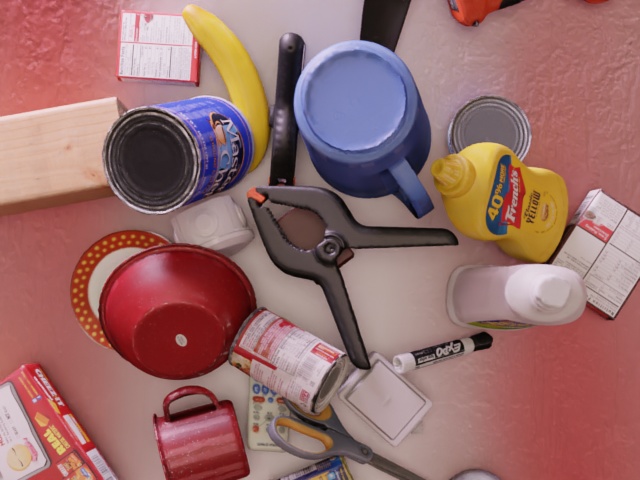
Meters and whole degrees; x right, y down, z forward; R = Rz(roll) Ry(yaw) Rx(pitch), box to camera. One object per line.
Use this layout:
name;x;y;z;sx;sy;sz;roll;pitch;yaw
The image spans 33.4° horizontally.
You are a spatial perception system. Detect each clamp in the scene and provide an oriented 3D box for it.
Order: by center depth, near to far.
clamp;0.011;0.020;1.069;0.210;0.036;0.164;28;90;3
clamp;-0.034;-0.136;1.114;0.039;0.120;0.171;9;107;4

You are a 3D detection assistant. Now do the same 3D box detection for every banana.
banana;-0.092;-0.154;1.122;0.069;0.037;0.198;-13;96;-17

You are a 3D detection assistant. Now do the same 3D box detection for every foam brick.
foam brick;-0.007;0.001;1.116;0.053;0.051;0.078;-37;86;-1

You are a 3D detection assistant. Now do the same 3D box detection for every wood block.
wood block;-0.296;-0.080;1.102;0.206;0.091;0.090;-10;86;0

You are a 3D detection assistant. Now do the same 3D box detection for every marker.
marker;0.129;0.115;1.099;0.120;0.020;0.020;-12;85;-30

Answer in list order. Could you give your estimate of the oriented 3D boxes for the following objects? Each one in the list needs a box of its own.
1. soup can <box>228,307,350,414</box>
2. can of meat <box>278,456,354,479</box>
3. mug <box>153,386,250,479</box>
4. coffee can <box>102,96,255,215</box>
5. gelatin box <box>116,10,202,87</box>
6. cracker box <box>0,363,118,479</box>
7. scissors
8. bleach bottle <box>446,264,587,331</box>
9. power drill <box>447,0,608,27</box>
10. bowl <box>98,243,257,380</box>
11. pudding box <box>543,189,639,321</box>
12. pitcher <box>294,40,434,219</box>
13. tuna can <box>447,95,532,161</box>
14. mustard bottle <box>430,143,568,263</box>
soup can;-0.030;0.119;1.059;0.102;0.068;0.068;28;86;18
can of meat;0.003;0.279;1.094;0.084;0.057;0.102;-22;87;-4
mug;-0.121;0.200;1.079;0.081;0.093;0.117;-15;108;-6
coffee can;-0.136;-0.087;1.055;0.103;0.140;0.103;4;102;17
gelatin box;-0.171;-0.204;1.141;0.089;0.030;0.073;3;87;-1
cracker box;-0.334;0.253;1.088;0.213;0.072;0.164;-36;86;-1
scissors;0.034;0.201;1.096;0.201;0.016;0.096;18;42;-27
bleach bottle;0.186;0.052;1.012;0.102;0.251;0.068;4;86;0
power drill;0.214;-0.316;1.113;0.187;0.057;0.184;-19;106;1
bowl;-0.142;0.085;1.068;0.162;0.055;0.162;-3;120;-6
pudding box;0.297;0.016;1.122;0.090;0.039;0.113;34;89;1
pitcher;0.048;-0.106;1.027;0.149;0.242;0.145;11;89;6
tuna can;0.179;-0.109;1.132;0.086;0.034;0.086;0;86;0
mustard bottle;0.173;-0.044;1.059;0.058;0.191;0.096;11;83;46
